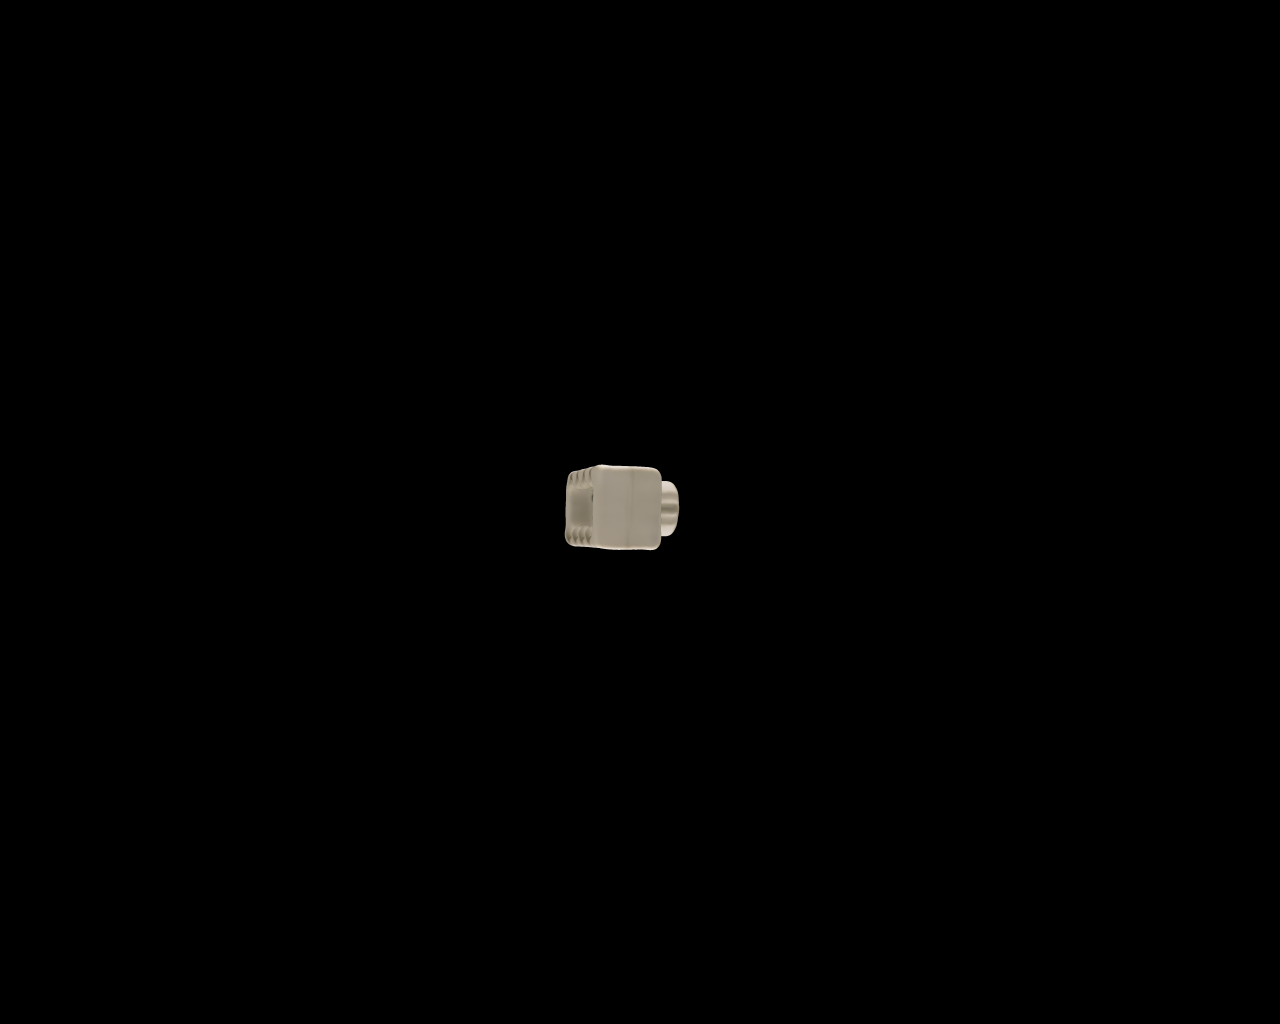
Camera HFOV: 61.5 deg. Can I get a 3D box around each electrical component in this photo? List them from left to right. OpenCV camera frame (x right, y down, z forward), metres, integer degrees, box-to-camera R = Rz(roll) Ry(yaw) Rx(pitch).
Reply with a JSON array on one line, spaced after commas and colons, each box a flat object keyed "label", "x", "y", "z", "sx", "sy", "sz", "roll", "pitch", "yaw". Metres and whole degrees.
[{"label": "electrical component", "x": 0.001, "y": -0.003, "z": 0.650, "sx": 0.076, "sy": 0.047, "sz": 0.083, "roll": 0, "pitch": 0, "yaw": -15}]
